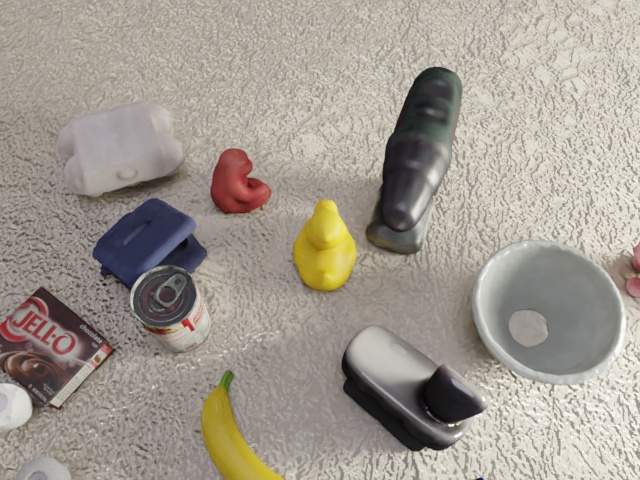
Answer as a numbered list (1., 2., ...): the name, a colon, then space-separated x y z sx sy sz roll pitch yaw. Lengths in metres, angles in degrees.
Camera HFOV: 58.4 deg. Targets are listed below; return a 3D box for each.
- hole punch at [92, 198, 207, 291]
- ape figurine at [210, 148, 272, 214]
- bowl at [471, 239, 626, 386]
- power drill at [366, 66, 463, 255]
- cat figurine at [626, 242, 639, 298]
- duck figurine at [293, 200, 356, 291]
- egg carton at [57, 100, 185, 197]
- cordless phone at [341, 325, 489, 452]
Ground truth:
1. hole punch: -0.203 0.006 0.664 0.101 0.091 0.109 37 69 15
2. ape figurine: -0.102 -0.078 0.707 0.076 0.092 0.077 -25 67 -13
3. bowl: 0.246 0.088 0.648 0.167 0.075 0.167 1 64 -1
4. power drill: 0.103 -0.069 0.644 0.075 0.208 0.230 15 65 6
5. cat figurine: 0.414 0.030 0.657 0.127 0.118 0.067 24 66 10
6. duck figurine: 0.006 0.002 0.675 0.077 0.086 0.104 2 64 -1
7. egg carton: -0.254 -0.114 0.732 0.150 0.069 0.107 -19 66 -10
8. cordless phone: 0.094 0.131 0.561 0.147 0.185 0.094 34 68 14
